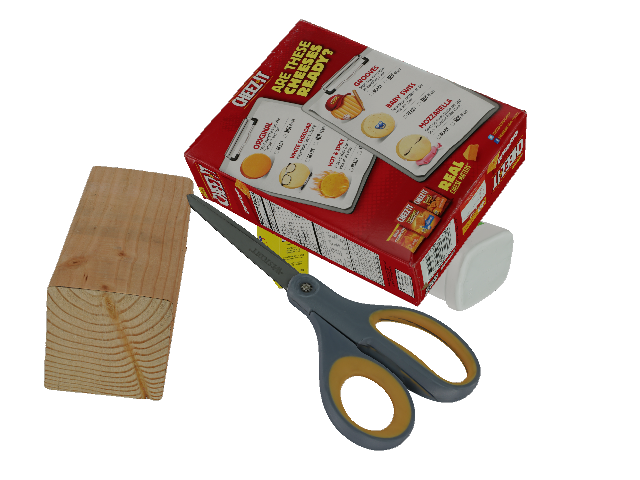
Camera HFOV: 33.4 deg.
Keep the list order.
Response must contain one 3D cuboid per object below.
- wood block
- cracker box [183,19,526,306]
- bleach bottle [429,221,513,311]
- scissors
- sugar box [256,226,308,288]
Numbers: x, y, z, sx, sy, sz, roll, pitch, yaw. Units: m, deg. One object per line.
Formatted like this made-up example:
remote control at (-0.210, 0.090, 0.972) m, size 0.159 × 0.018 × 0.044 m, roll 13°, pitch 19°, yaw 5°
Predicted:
wood block at (-0.157, 0.027, 0.857) m, size 0.090 × 0.091 × 0.206 m, roll 7°, pitch 27°, yaw -6°
cracker box at (0.029, -0.065, 0.839) m, size 0.214 × 0.164 × 0.072 m, roll 26°, pitch -25°, yaw 25°
bleach bottle at (0.059, -0.011, 1.059) m, size 0.251 × 0.068 × 0.102 m, roll 22°, pitch 29°, yaw 33°
scissors at (-0.011, 0.046, 0.590) m, size 0.202 × 0.096 × 0.016 m, roll 25°, pitch -36°, yaw 13°
sugar box at (-0.048, -0.041, 1.293) m, size 0.048 × 0.176 × 0.093 m, roll -11°, pitch 26°, yaw -18°
